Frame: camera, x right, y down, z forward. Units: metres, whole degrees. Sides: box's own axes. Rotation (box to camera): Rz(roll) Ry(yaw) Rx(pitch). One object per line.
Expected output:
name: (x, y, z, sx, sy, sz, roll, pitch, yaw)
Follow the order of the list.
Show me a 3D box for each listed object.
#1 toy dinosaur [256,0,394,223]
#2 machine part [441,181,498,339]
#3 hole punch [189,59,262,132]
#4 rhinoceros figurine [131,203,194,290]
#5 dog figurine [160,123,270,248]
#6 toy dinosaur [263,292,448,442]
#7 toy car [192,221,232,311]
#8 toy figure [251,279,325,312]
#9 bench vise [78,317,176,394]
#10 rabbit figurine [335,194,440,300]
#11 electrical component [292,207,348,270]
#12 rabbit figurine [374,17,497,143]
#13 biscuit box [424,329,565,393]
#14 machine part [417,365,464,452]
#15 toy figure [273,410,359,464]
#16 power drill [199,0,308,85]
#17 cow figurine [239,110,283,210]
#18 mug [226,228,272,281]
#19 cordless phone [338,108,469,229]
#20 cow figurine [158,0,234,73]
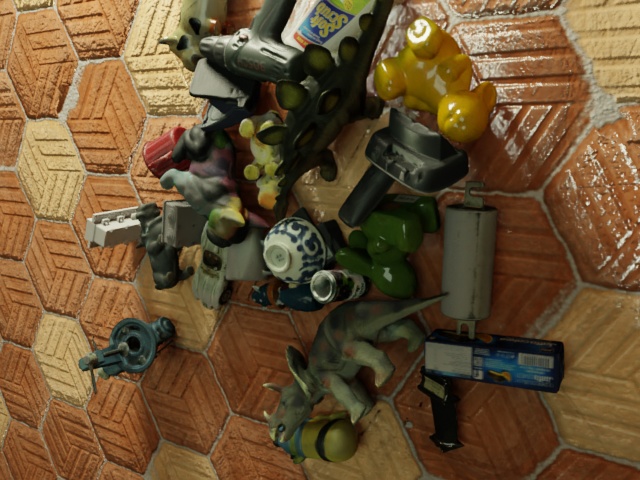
toy dinosaur: (0.018, -0.217, 0.823, 0.105, 0.198, 0.471, 36, 117, 16)
machine part: (0.225, 0.032, 0.818, 0.079, 0.079, 0.243, 6, 103, 30)
hole punch: (-0.165, -0.258, 0.968, 0.116, 0.142, 0.092, 4, 139, 3)
rhinoceros figurine: (-0.342, 0.012, 1.155, 0.112, 0.073, 0.190, -11, 95, 42)
dog figurine: (-0.178, -0.096, 0.992, 0.219, 0.108, 0.191, 35, 102, 29)
toy dinosaur: (0.046, 0.186, 0.928, 0.192, 0.131, 0.404, 38, 113, 18)
toy car: (-0.212, 0.050, 1.090, 0.074, 0.056, 0.201, 24, 110, 24)
toy figure: (-0.062, 0.106, 1.013, 0.155, 0.058, 0.064, 1, 95, 35)
bench vise: (-0.440, 0.245, 1.167, 0.224, 0.240, 0.129, -23, 84, 16)
rabbit figurine: (0.106, 0.021, 0.866, 0.159, 0.121, 0.170, 5, 117, 24)
electrical component: (-0.002, -0.003, 0.961, 0.075, 0.048, 0.119, -40, 78, 30)
rabbit figurine: (0.177, -0.199, 0.756, 0.122, 0.162, 0.173, -44, 55, 28)
biscuit box: (0.267, 0.183, 0.830, 0.203, 0.063, 0.059, 2, 100, 30)
machine part: (0.201, 0.280, 0.891, 0.084, 0.039, 0.138, 6, 110, 59)
toy figure: (-0.010, 0.377, 1.015, 0.180, 0.089, 0.082, -7, 103, 29)
power drill: (-0.101, -0.365, 0.874, 0.232, 0.086, 0.207, 34, 112, 27)
cow figurine: (-0.091, -0.144, 0.970, 0.068, 0.098, 0.167, 3, 117, 15)
mug: (-0.129, 0.025, 1.024, 0.110, 0.080, 0.107, -3, 86, 33)
cordless phone: (0.107, -0.080, 0.773, 0.184, 0.088, 0.147, -54, 47, 10)
cow figurine: (-0.227, -0.410, 0.996, 0.127, 0.085, 0.194, 18, 110, 20)
